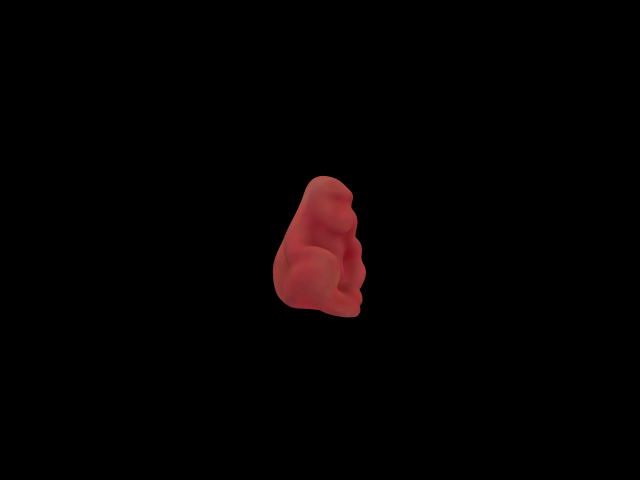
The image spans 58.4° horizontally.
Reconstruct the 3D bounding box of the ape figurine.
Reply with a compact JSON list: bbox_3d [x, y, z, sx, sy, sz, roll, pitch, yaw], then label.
[{"bbox_3d":[0.004,0.001,0.400,0.075,0.092,0.078,5,8,40],"label":"ape figurine"}]
